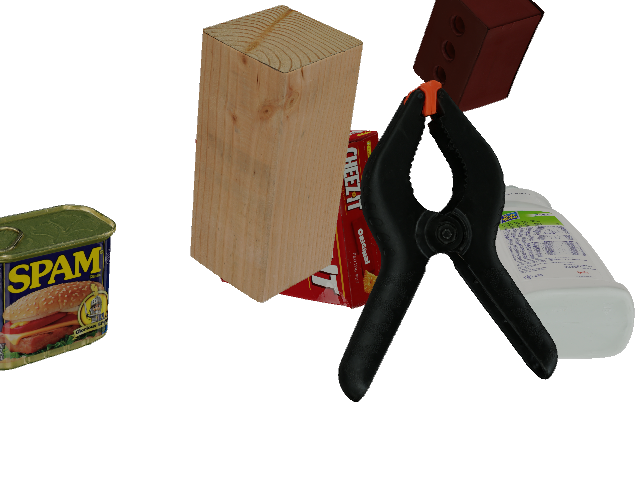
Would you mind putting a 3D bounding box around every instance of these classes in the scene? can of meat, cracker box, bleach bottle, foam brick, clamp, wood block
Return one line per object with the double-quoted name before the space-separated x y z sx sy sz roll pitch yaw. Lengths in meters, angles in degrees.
"can of meat" -0.188 0.030 0.709 0.101 0.084 0.058 -15 31 -42
"cracker box" -0.030 -0.028 1.087 0.071 0.164 0.214 -20 19 -39
"bleach bottle" 0.199 0.013 0.959 0.102 0.068 0.251 -1 26 1
"foam brick" 0.105 -0.135 0.724 0.051 0.053 0.078 -22 -32 -29
"clamp" 0.054 0.004 0.569 0.120 0.171 0.039 -14 -2 -17
"wood block" -0.040 -0.068 0.851 0.090 0.206 0.090 32 41 31
